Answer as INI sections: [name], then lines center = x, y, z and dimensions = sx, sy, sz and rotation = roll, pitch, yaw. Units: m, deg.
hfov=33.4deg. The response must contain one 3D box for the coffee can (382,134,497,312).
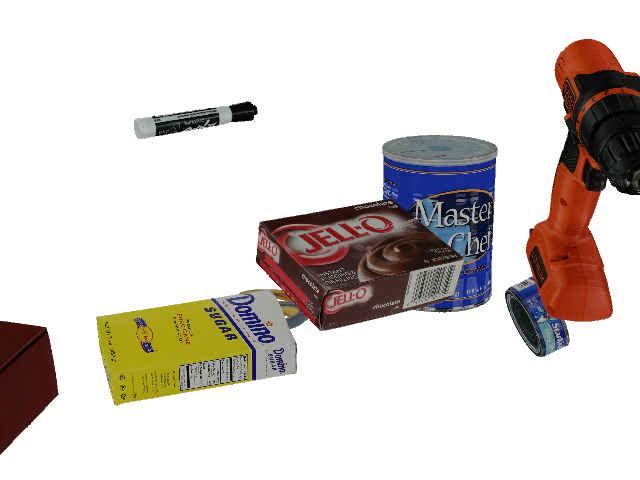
[coffee can]
center = 0.107, -0.018, 0.973
dimensions = 0.103, 0.140, 0.103
rotation = 0, 17, 0

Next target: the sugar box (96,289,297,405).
[sugar box]
center = -0.118, 0.099, 1.016
dimensions = 0.176, 0.048, 0.093
rotation = -11, 35, -14

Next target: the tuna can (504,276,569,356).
[tuna can]
center = 0.239, 0.085, 1.183
dimensions = 0.033, 0.086, 0.086
rotation = -25, 2, -5

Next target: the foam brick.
[foam brick]
center = -0.209, 0.092, 0.666
dimensions = 0.053, 0.051, 0.078
rotation = 7, 29, 21

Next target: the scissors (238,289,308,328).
[scissors]
center = 0.006, 0.078, 1.186
dimensions = 0.202, 0.016, 0.096
rotation = 3, 22, 2

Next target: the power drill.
[power drill]
center = 0.203, -0.034, 0.793
dimensions = 0.057, 0.188, 0.184
rotation = 3, 35, -2

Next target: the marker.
[marker]
center = -0.116, -0.114, 1.006
dimensions = 0.120, 0.020, 0.020
rotation = -13, 6, -26

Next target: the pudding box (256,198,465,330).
[pudding box]
center = 0.025, 0.013, 0.723
dimensions = 0.113, 0.039, 0.090
rotation = -9, 35, -31
